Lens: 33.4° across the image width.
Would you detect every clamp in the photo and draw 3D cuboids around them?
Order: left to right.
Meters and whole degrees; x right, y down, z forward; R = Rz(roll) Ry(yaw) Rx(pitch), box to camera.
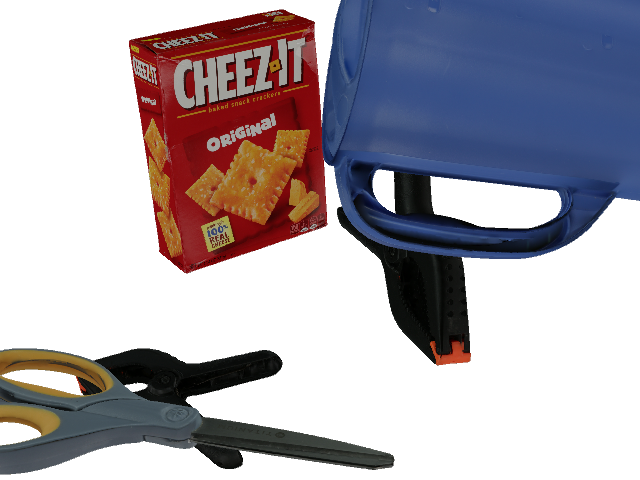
[{"bbox_3d":[-0.118,0.122,0.892,0.172,0.039,0.120,15,37,19],"label":"clamp"},{"bbox_3d":[0.071,-0.004,0.817,0.036,0.210,0.165,-4,-42,-21],"label":"clamp"}]

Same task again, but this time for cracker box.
[{"bbox_3d":[-0.080,-0.095,1.009,0.164,0.214,0.072,-18,29,-27],"label":"cracker box"}]

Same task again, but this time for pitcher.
[{"bbox_3d":[0.124,-0.078,0.597,0.242,0.149,0.145,10,35,-8],"label":"pitcher"}]

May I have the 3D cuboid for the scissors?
[{"bbox_3d":[-0.079,0.087,0.459,0.202,0.016,0.096,14,27,26],"label":"scissors"}]
